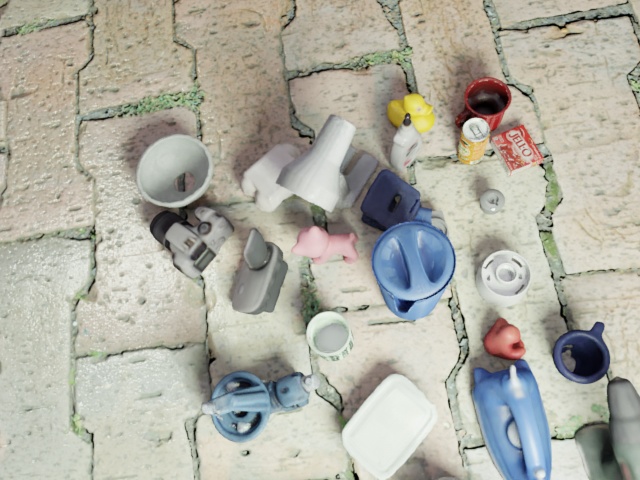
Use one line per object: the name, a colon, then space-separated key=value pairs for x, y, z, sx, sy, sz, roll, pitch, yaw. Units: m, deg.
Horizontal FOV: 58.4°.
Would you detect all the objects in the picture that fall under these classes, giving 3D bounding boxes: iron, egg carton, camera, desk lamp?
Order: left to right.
camera: x=-0.272 y=-0.017 z=1.169 sx=0.136 sy=0.101 sz=0.143 roll=35 pitch=79 yaw=16
egg carton: x=-0.089 y=-0.131 z=1.199 sx=0.150 sy=0.069 sz=0.107 roll=-42 pitch=72 yaw=-7
desk lamp: x=0.017 y=-0.137 z=1.111 sx=0.117 sy=0.214 sz=0.203 roll=28 pitch=78 yaw=15
iron: x=0.341 y=0.330 z=0.955 sx=0.118 sy=0.141 sz=0.258 roll=-13 pitch=71 yaw=3

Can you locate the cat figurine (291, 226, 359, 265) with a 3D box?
cat figurine: x=0.010 y=0.004 z=1.117 sx=0.127 sy=0.118 sz=0.067 roll=-6 pitch=71 yaw=6

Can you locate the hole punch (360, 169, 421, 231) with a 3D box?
hole punch: x=0.143 y=-0.073 z=1.139 sx=0.101 sy=0.091 sz=0.109 roll=27 pitch=77 yaw=15

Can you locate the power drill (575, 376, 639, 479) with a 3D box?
power drill: x=0.476 y=0.337 z=0.900 sx=0.075 sy=0.208 sz=0.229 roll=-15 pitch=71 yaw=3

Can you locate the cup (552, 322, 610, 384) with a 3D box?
cup: x=0.455 y=0.198 z=1.008 sx=0.091 sy=0.095 sz=0.118 roll=32 pitch=79 yaw=16

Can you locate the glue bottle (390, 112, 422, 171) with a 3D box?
glue bottle: x=0.171 y=-0.202 z=1.135 sx=0.037 sy=0.173 sz=0.078 roll=37 pitch=80 yaw=17

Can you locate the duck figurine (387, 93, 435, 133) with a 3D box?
duck figurine: x=0.192 y=-0.276 z=1.203 sx=0.104 sy=0.086 sz=0.077 roll=21 pitch=76 yaw=13

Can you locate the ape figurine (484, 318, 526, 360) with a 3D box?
ape figurine: x=0.336 y=0.177 z=1.032 sx=0.076 sy=0.092 sz=0.078 roll=-9 pitch=71 yaw=5

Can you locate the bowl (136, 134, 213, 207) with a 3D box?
bowl: x=-0.300 y=-0.138 z=1.226 sx=0.167 sy=0.075 sz=0.167 roll=-2 pitch=72 yaw=7

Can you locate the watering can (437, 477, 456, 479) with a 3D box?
watering can: x=0.221 y=0.435 z=0.908 sx=0.173 sy=0.194 sz=0.101 roll=-17 pitch=70 yaw=2

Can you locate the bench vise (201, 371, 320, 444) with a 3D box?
bench vise: x=-0.113 y=0.265 z=0.993 sx=0.207 sy=0.220 sz=0.121 roll=-36 pitch=71 yaw=-5

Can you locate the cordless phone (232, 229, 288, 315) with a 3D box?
cordless phone: x=-0.130 y=0.060 z=1.080 sx=0.094 sy=0.185 sz=0.148 roll=10 pitch=73 yaw=11
